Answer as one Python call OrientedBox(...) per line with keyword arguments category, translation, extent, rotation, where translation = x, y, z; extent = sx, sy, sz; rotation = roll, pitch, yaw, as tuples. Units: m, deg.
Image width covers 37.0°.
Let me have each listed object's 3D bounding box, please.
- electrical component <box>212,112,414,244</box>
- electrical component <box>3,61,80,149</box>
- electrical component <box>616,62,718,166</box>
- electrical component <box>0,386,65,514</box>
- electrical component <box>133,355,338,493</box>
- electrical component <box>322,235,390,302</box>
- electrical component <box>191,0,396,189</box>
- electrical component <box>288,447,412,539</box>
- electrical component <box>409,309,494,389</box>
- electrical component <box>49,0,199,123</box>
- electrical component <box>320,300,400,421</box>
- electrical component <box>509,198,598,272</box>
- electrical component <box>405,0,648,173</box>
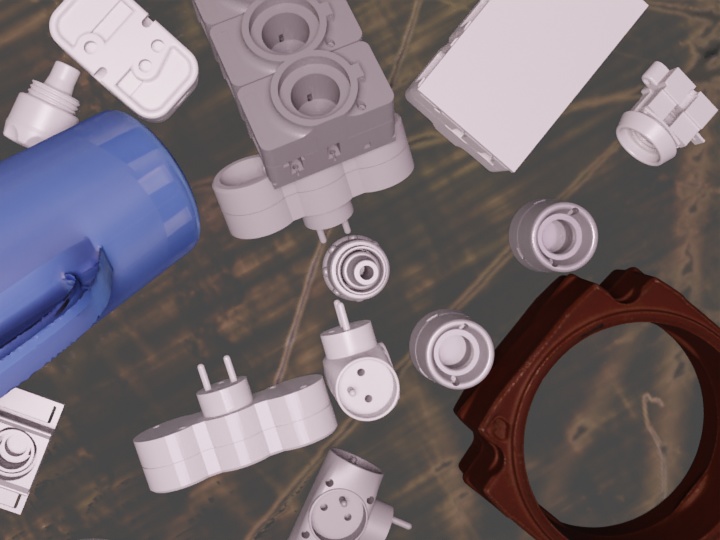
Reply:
OrientedBox(category="electrical component", translation=(-0.027, -0.053, 0.753), extent=(0.138, 0.052, 0.073), rotation=(-22, 121, -6))
OrientedBox(category="electrical component", translation=(-0.210, -0.110, 0.727), extent=(0.043, 0.043, 0.062), rotation=(25, 88, -9))
OrientedBox(category="electrical component", translation=(0.222, -0.110, 0.788), extent=(0.066, 0.048, 0.055), rotation=(44, 80, -8))
OrientedBox(category="electrical component", translation=(-0.269, 0.103, 0.721), extent=(0.121, 0.063, 0.078), rotation=(22, 90, -9))
OrientedBox(category="electrical component", translation=(-0.091, 0.097, 0.752), extent=(0.138, 0.052, 0.073), rotation=(-18, 96, -7))
OrientedBox(category="electrical component", translation=(0.000, 0.000, 0.754), extent=(0.048, 0.062, 0.048), rotation=(-1, 94, -8))
OrientedBox(category="electrical component", translation=(-0.047, -0.143, 0.707), extent=(0.089, 0.061, 0.150), rotation=(-23, 69, -6))
OrientedBox(category="electrical component", translation=(-0.002, 0.179, 0.774), extent=(0.079, 0.044, 0.077), rotation=(25, 90, -9))
OrientedBox(category="electrical component", translation=(0.067, 0.058, 0.775), extent=(0.055, 0.047, 0.055), rotation=(-1, 94, -8))
OrientedBox(category="electrical component", translation=(-0.156, -0.146, 0.724), extent=(0.095, 0.059, 0.053), rotation=(42, 87, -9))
OrientedBox(category="electrical component", translation=(-0.004, 0.059, 0.750), extent=(0.044, 0.077, 0.079), rotation=(-16, 96, -6))
OrientedBox(category="electrical component", translation=(0.141, -0.024, 0.780), extent=(0.055, 0.047, 0.055), rotation=(-1, 94, -8))
OrientedBox(category="electrical component", translation=(0.114, -0.153, 0.761), extent=(0.089, 0.062, 0.150), rotation=(39, 88, -9))
